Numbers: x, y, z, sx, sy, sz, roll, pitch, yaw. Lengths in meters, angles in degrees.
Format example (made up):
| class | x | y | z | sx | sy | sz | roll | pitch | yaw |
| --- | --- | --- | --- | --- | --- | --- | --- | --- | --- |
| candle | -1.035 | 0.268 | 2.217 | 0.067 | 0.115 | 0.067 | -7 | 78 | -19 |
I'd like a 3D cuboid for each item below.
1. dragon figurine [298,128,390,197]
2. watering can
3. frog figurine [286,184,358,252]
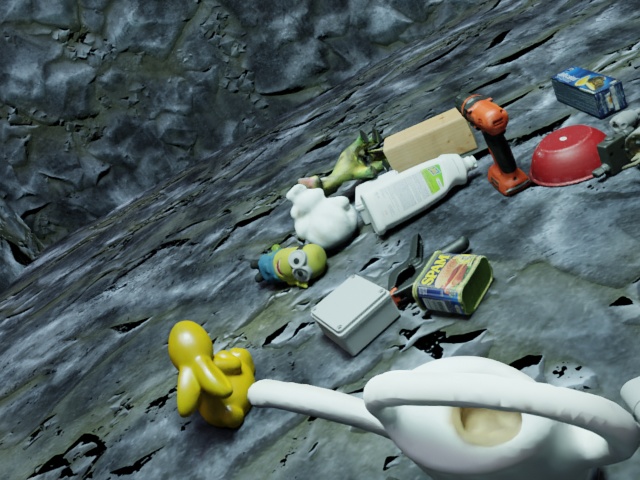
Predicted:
| class | x | y | z | sx | sy | sz | roll | pitch | yaw |
| --- | --- | --- | --- | --- | --- | --- | --- | --- | --- |
| dragon figurine | 0.065 | -0.172 | 1.339 | 0.240 | 0.122 | 0.414 | -32 | -4 | 27 |
| watering can | 0.111 | 0.178 | 0.490 | 0.345 | 0.221 | 0.106 | -11 | 48 | 38 |
| frog figurine | 0.003 | -0.057 | 1.132 | 0.137 | 0.157 | 0.125 | -29 | 25 | 4 |
